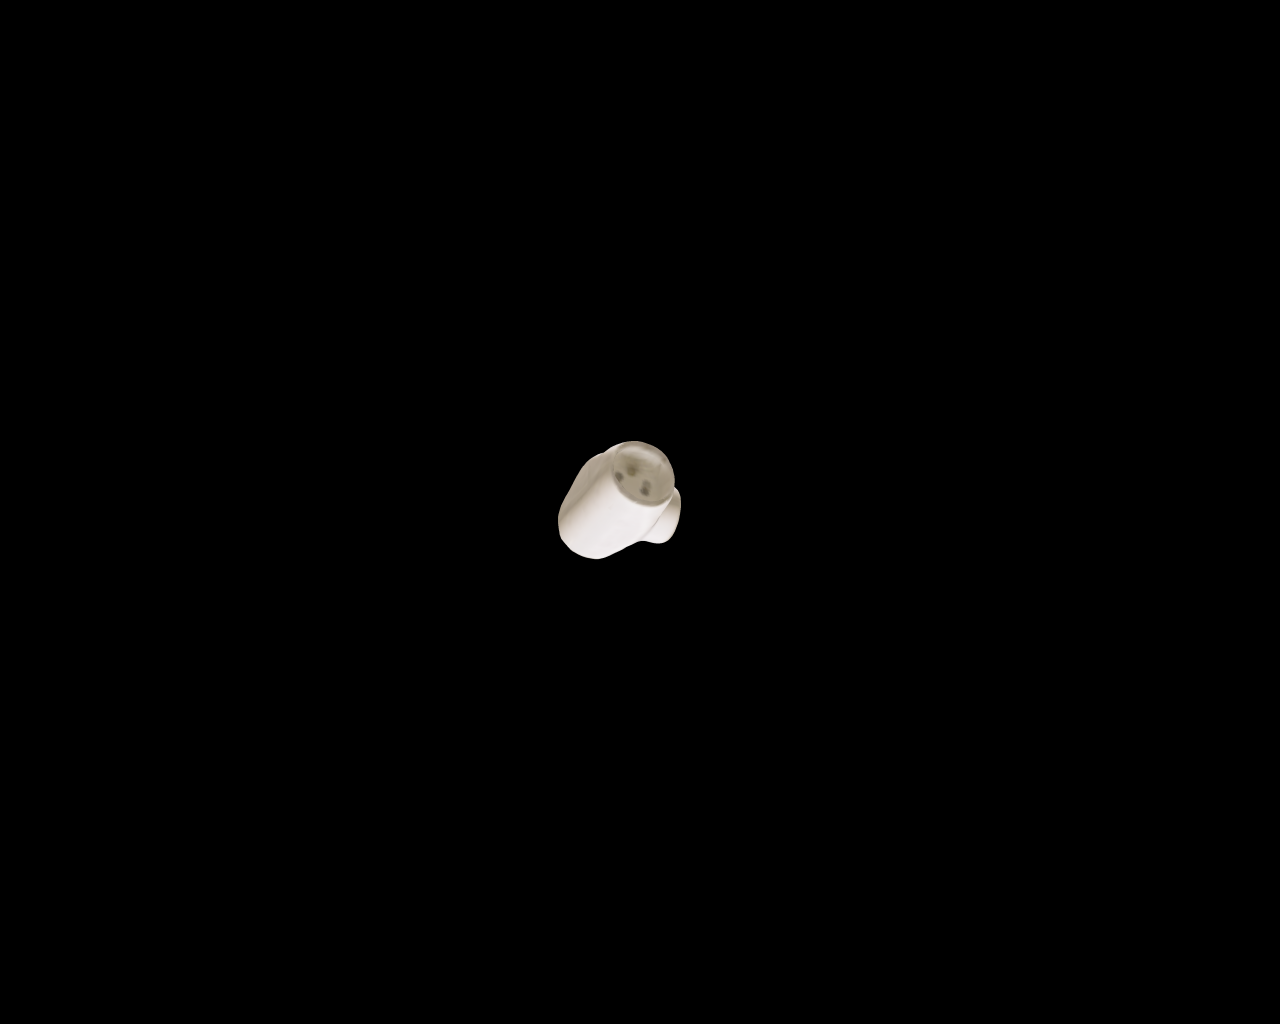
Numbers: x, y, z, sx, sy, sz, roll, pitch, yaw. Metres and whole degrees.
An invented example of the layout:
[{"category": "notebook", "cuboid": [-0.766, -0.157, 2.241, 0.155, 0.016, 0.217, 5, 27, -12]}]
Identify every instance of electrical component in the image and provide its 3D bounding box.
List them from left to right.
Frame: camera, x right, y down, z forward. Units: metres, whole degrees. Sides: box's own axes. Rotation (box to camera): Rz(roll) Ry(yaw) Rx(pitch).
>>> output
[{"category": "electrical component", "cuboid": [0.001, -0.003, 0.650, 0.079, 0.044, 0.077, 14, -32, -24]}]
